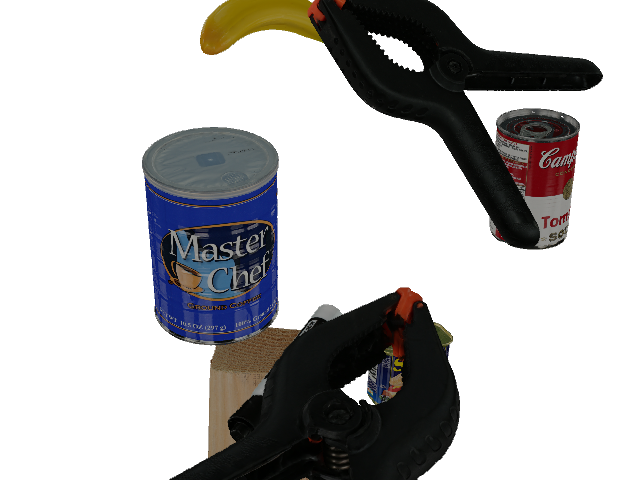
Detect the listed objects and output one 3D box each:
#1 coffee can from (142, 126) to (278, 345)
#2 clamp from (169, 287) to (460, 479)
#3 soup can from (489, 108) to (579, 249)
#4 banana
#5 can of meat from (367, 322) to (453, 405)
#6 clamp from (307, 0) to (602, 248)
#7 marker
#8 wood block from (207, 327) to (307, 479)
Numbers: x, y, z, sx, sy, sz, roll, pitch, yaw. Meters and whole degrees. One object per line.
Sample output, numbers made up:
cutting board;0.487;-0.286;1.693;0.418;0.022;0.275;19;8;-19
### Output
coffee can;-0.084;-0.004;0.838;0.103;0.140;0.103;1;33;-1
clamp;0.013;0.085;0.407;0.120;0.039;0.171;27;50;20
soup can;0.179;-0.052;0.900;0.068;0.102;0.068;0;27;0
banana;-0.052;-0.213;1.040;0.197;0.070;0.037;-13;-32;-47
can of meat;0.108;0.155;1.317;0.102;0.084;0.057;-8;27;-23
clamp;0.083;-0.097;0.705;0.210;0.164;0.036;25;-31;-9
marker;-0.019;0.076;0.620;0.020;0.020;0.121;0;29;29
wood block;-0.053;0.189;0.959;0.090;0.206;0.091;4;21;1
